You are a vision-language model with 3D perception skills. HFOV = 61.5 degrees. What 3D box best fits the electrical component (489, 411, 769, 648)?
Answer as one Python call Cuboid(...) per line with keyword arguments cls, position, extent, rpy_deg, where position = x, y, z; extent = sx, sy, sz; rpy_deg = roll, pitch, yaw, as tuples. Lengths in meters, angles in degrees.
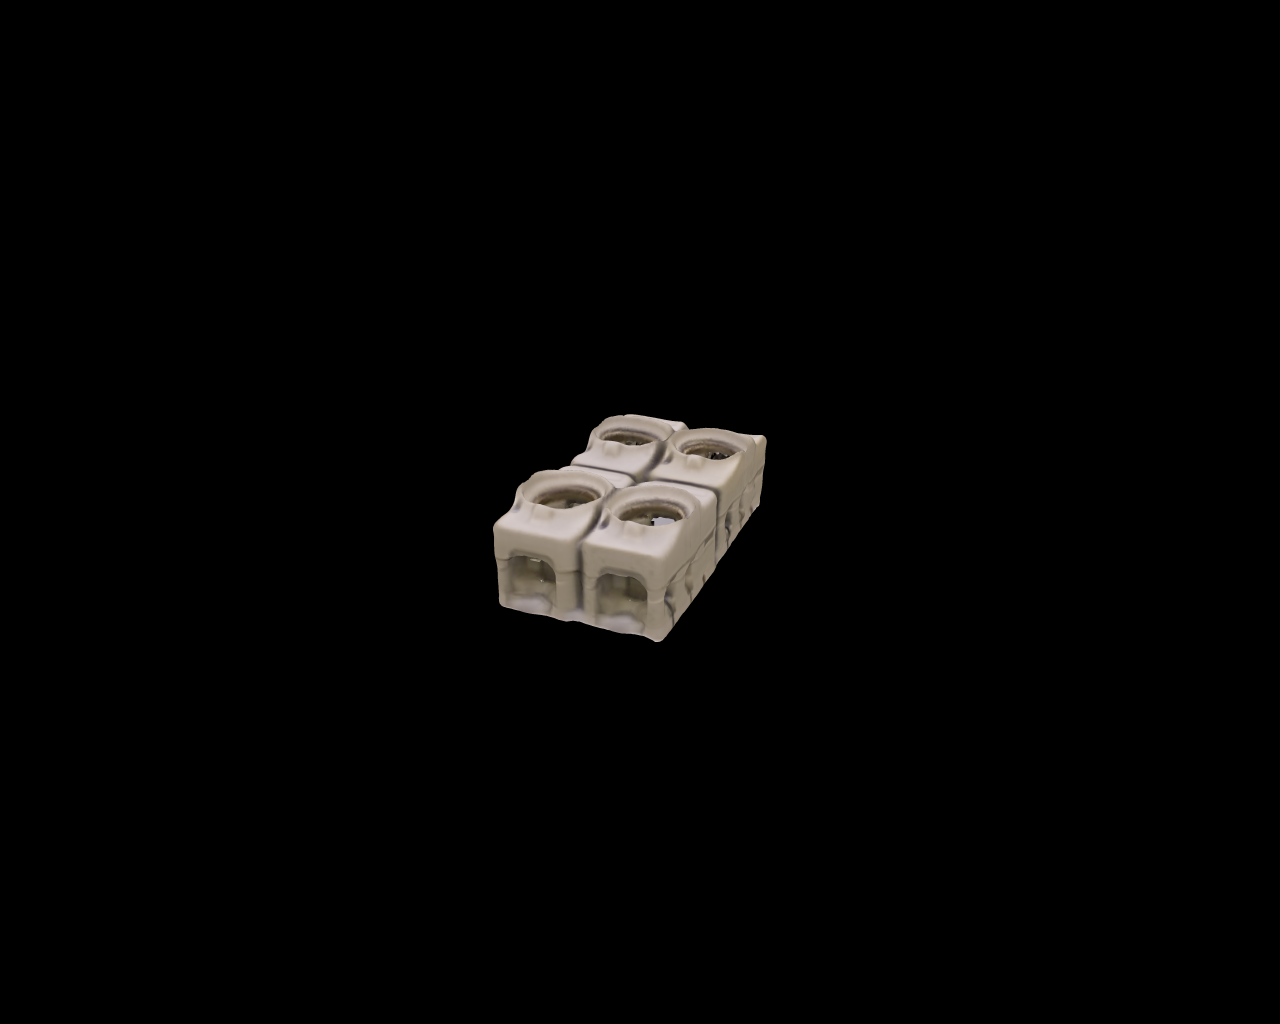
Cuboid(cls="electrical component", position=(0.001, -0.003, 0.650), extent=(0.105, 0.060, 0.186), rpy_deg=(11, 29, 21))
